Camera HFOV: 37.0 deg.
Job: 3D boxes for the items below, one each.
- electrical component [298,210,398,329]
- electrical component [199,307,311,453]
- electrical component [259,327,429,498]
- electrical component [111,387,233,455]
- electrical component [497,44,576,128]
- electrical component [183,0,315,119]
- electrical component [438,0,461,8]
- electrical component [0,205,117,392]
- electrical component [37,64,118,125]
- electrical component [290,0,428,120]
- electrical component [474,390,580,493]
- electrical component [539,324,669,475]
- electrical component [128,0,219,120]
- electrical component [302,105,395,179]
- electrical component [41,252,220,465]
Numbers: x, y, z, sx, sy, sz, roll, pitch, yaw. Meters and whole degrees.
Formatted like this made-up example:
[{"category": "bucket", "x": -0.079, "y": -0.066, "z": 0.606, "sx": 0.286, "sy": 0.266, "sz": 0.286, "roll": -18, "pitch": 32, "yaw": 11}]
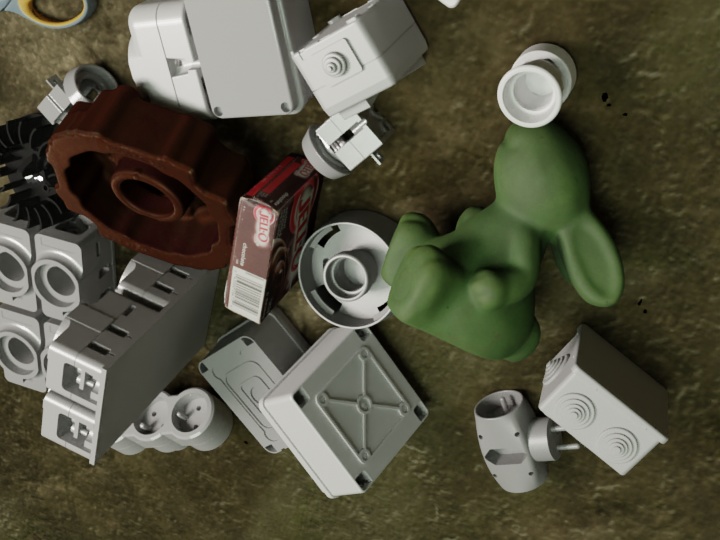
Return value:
[{"category": "electrical component", "x": 0.000, "y": 0.000, "z": 0.890, "sx": 0.099, "sy": 0.064, "sz": 0.099, "roll": 6, "pitch": 107, "yaw": 21}, {"category": "electrical component", "x": -0.078, "y": 0.098, "z": 0.973, "sx": 0.078, "sy": 0.057, "sz": 0.113, "roll": -32, "pitch": 102, "yaw": 35}, {"category": "electrical component", "x": -0.013, "y": 0.118, "z": 0.918, "sx": 0.056, "sy": 0.109, "sz": 0.108, "roll": -21, "pitch": 109, "yaw": 50}, {"category": "electrical component", "x": -0.186, "y": 0.154, "z": 1.059, "sx": 0.138, "sy": 0.052, "sz": 0.073, "roll": -7, "pitch": 152, "yaw": 22}, {"category": "electrical component", "x": 0.124, "y": -0.129, "z": 0.748, "sx": 0.045, "sy": 0.055, "sz": 0.045, "roll": 11, "pitch": 123, "yaw": 18}, {"category": "electrical component", "x": -0.080, "y": -0.175, "z": 0.813, "sx": 0.078, "sy": 0.057, "sz": 0.113, "roll": 1, "pitch": 118, "yaw": 24}, {"category": "electrical component", "x": 0.056, "y": -0.240, "z": 0.718, "sx": 0.100, "sy": 0.048, "sz": 0.099, "roll": 36, "pitch": 127, "yaw": 1}, {"category": "electrical component", "x": -0.294, "y": 0.035, "z": 1.032, "sx": 0.105, "sy": 0.060, "sz": 0.186, "roll": 15, "pitch": 123, "yaw": 16}, {"category": "electrical component", "x": -0.235, "y": -0.143, "z": 0.911, "sx": 0.066, "sy": 0.048, "sz": 0.055, "roll": 49, "pitch": 133, "yaw": -8}, {"category": "electrical component", "x": 0.001, "y": -0.151, "z": 0.766, "sx": 0.062, "sy": 0.096, "sz": 0.061, "roll": -22, "pitch": 109, "yaw": 32}, {"category": "electrical component", "x": 0.145, "y": 0.143, "z": 0.905, "sx": 0.079, "sy": 0.043, "sz": 0.077, "roll": -10, "pitch": 114, "yaw": 29}, {"category": "electrical component", "x": 0.187, "y": 0.099, "z": 0.827, "sx": 0.100, "sy": 0.099, "sz": 0.048, "roll": 39, "pitch": 114, "yaw": 0}, {"category": "electrical component", "x": -0.142, "y": -0.167, "z": 0.848, "sx": 0.059, "sy": 0.053, "sz": 0.095, "roll": 0, "pitch": 118, "yaw": 24}, {"category": "electrical component", "x": -0.011, "y": -0.103, "z": 0.832, "sx": 0.055, "sy": 0.048, "sz": 0.066, "roll": -38, "pitch": 99, "yaw": 28}, {"category": "electrical component", "x": -0.197, "y": 0.062, "z": 0.925, "sx": 0.060, "sy": 0.186, "sz": 0.105, "roll": 24, "pitch": 125, "yaw": 10}]
